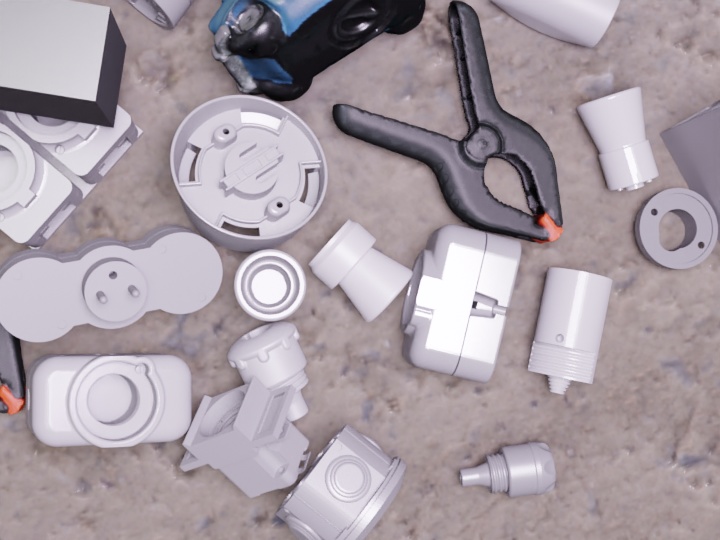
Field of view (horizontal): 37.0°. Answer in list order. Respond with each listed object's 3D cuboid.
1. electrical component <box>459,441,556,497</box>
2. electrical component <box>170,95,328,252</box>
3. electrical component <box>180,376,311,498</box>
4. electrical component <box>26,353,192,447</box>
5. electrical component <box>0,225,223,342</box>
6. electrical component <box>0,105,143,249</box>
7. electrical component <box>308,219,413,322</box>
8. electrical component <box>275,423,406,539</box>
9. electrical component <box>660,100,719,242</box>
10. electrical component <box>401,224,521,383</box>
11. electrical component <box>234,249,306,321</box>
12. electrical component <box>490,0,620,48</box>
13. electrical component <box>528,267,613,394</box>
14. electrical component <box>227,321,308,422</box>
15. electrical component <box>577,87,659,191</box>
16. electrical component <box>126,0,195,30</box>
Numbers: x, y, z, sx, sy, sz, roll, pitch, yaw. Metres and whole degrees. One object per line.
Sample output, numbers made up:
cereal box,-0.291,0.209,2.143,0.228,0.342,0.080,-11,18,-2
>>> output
electrical component,0.097,0.134,0.714,0.061,0.035,0.035,-7,88,-4
electrical component,-0.071,-0.060,0.686,0.099,0.064,0.099,2,76,-9
electrical component,-0.069,0.108,0.679,0.081,0.042,0.063,-23,121,33
electrical component,-0.155,0.079,0.665,0.095,0.059,0.053,1,87,-22
electrical component,-0.152,0.010,0.658,0.138,0.074,0.052,-11,103,-18
electrical component,-0.245,-0.113,0.674,0.186,0.060,0.105,40,84,-3
electrical component,0.000,0.000,0.704,0.055,0.045,0.045,42,84,-3
electrical component,-0.011,0.141,0.680,0.051,0.080,0.080,38,84,2
electrical component,0.287,-0.031,0.705,0.060,0.105,0.186,-29,91,-7
electrical component,0.063,0.021,0.705,0.059,0.054,0.095,14,86,-5
electrical component,-0.058,0.011,0.692,0.045,0.055,0.045,0,88,-6
electrical component,0.139,-0.202,0.728,0.077,0.043,0.079,24,85,-5
electrical component,0.139,0.042,0.717,0.043,0.043,0.081,12,87,-5
electrical component,-0.054,0.068,0.696,0.048,0.048,0.062,-26,100,-7
electrical component,0.177,-0.087,0.729,0.044,0.044,0.065,-18,94,-7
electrical component,-0.128,-0.191,0.694,0.055,0.055,0.047,38,81,-3
